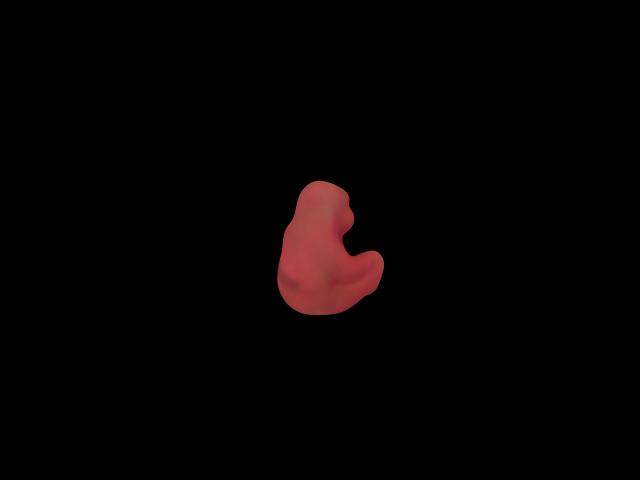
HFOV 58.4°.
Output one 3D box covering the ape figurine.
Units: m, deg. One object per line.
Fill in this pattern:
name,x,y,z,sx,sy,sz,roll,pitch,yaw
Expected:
ape figurine,0.004,0.001,0.400,0.076,0.092,0.077,-21,40,-26
